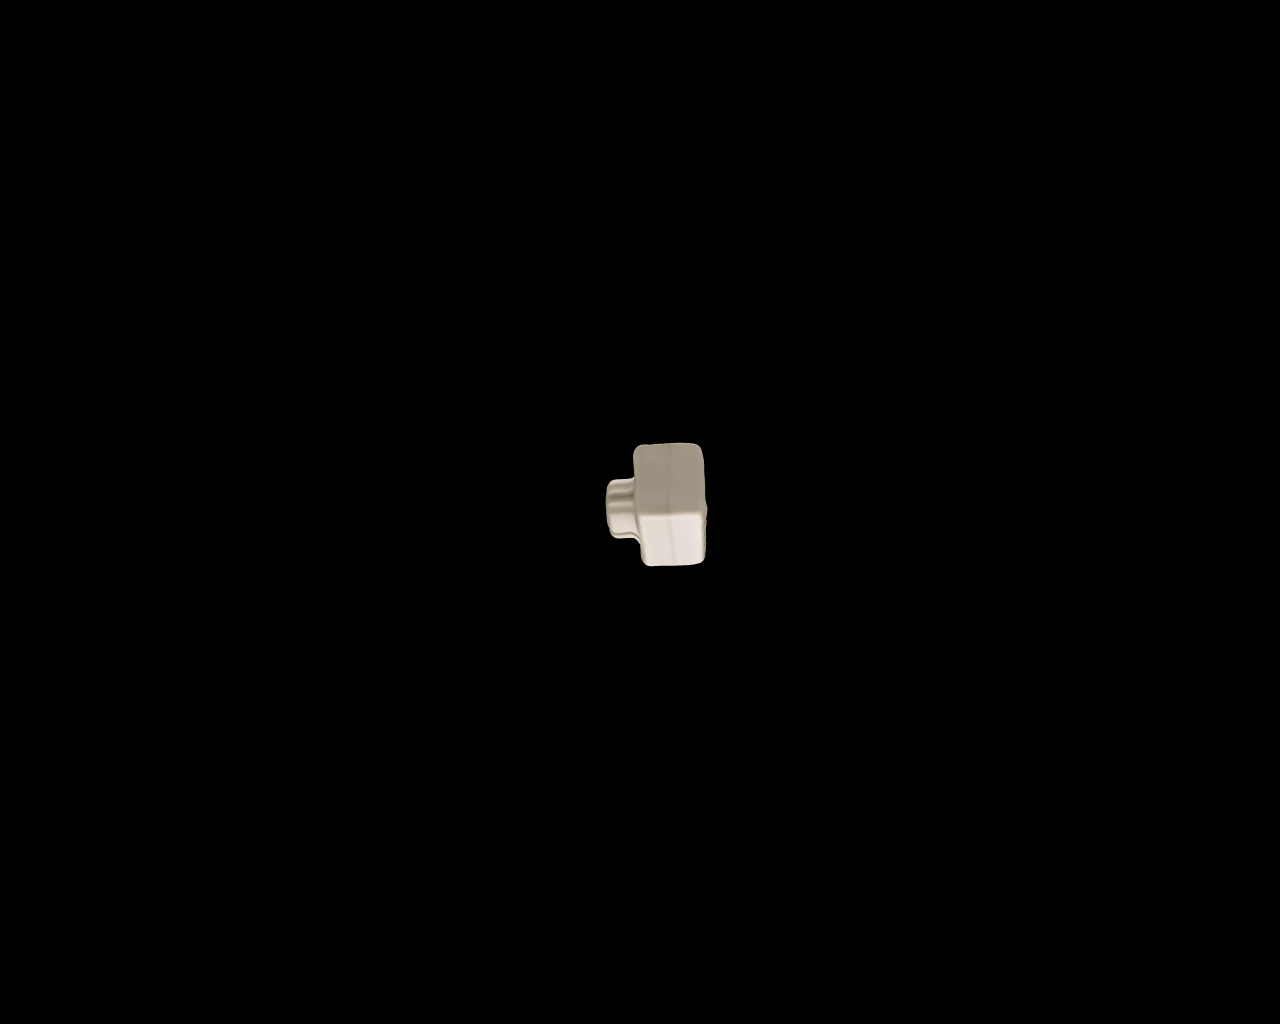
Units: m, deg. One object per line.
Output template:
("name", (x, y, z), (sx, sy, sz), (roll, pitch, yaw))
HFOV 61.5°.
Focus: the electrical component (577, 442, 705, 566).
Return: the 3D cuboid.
("electrical component", (0.001, -0.003, 0.650), (0.076, 0.047, 0.083), (-1, -23, 3))
